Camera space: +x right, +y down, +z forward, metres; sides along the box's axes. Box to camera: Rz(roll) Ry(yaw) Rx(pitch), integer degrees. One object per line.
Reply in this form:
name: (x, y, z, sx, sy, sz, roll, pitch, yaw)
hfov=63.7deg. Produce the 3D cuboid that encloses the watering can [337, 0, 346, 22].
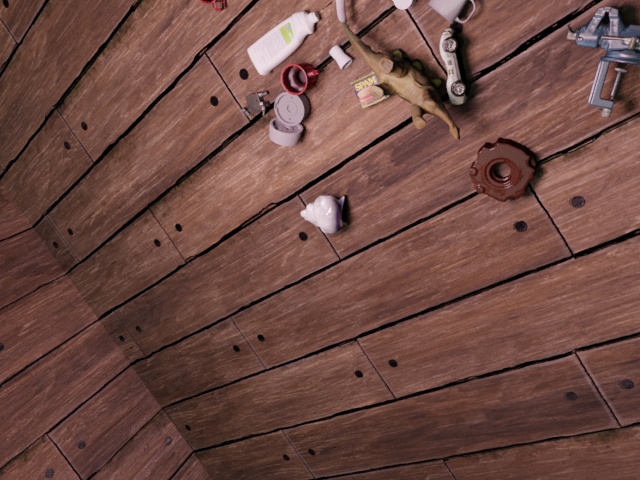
watering can: (0.059, -0.786, 1.368, 0.222, 0.105, 0.345, -21, 100, 33)

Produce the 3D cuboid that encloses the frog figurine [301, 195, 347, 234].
frog figurine: (0.005, -0.086, 1.715, 0.159, 0.126, 0.134, 1, 133, 16)
